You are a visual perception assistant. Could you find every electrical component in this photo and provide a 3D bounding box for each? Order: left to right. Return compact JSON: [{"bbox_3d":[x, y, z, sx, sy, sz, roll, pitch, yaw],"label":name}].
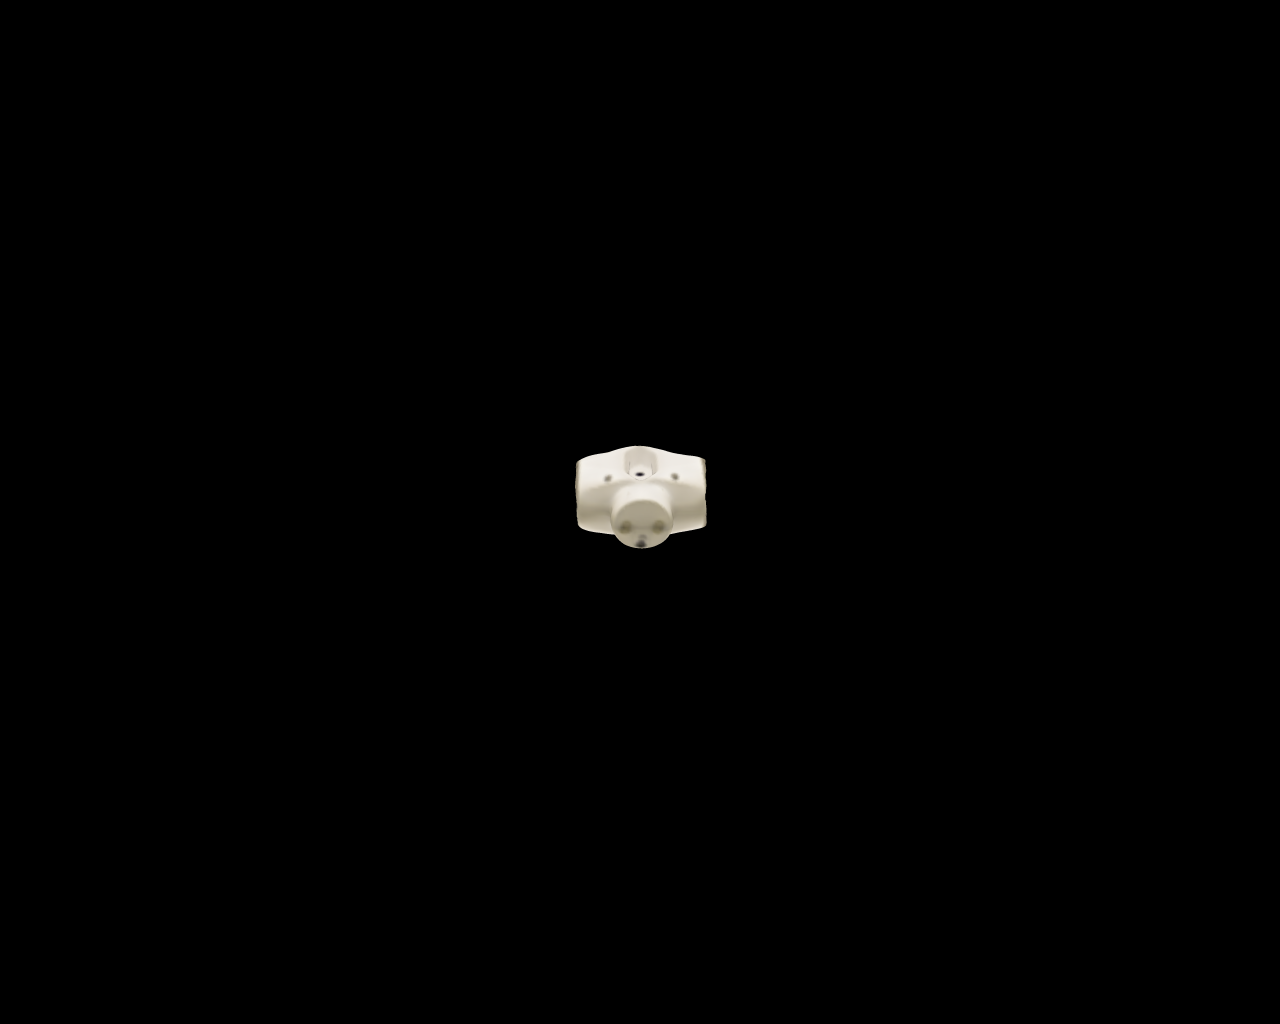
[{"bbox_3d":[0.001,-0.003,0.650,0.077,0.043,0.079,0,32,0],"label":"electrical component"}]
